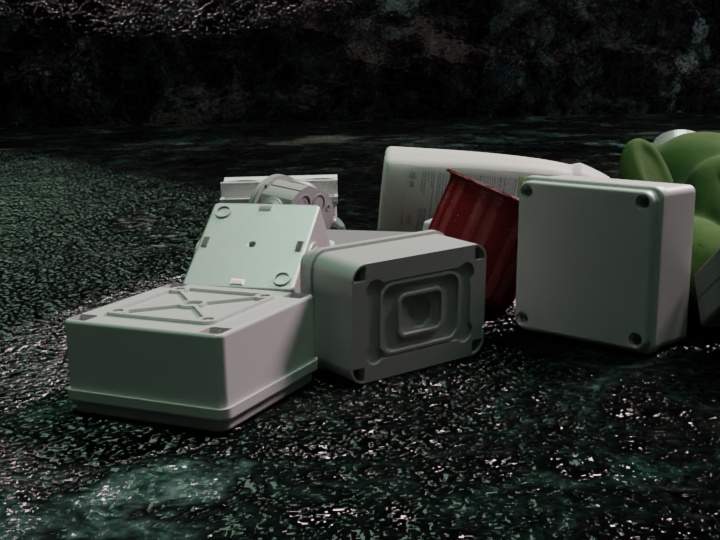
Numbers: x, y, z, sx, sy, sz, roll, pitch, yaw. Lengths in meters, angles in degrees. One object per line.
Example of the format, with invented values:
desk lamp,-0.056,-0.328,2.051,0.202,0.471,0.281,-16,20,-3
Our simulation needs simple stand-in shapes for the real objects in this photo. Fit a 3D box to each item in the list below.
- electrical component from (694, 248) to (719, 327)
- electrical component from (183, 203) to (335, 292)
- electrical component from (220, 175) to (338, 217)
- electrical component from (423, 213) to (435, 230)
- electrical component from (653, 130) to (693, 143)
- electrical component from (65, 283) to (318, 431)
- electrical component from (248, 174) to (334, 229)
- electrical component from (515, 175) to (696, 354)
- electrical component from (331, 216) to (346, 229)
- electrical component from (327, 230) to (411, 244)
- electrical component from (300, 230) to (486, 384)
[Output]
electrical component,0.248,0.022,0.664,0.047,0.075,0.083,1,-23,-4
electrical component,-0.073,-0.003,0.779,0.100,0.048,0.099,2,49,16
electrical component,-0.084,-0.066,1.145,0.121,0.063,0.078,-2,12,-1
electrical component,0.107,-0.021,0.913,0.096,0.061,0.062,4,13,25
electrical component,0.302,-0.101,1.084,0.052,0.073,0.138,14,-28,-7
electrical component,-0.096,0.046,0.629,0.109,0.056,0.109,4,12,25
electrical component,-0.067,-0.048,1.022,0.051,0.080,0.080,15,19,35
electrical component,0.165,-0.008,0.732,0.109,0.108,0.056,10,14,43
electrical component,-0.036,-0.040,1.084,0.035,0.035,0.061,-5,10,-15
electrical component,0.000,0.000,0.856,0.100,0.048,0.100,2,13,18
electrical component,0.021,0.020,0.688,0.113,0.078,0.057,-10,18,-37
